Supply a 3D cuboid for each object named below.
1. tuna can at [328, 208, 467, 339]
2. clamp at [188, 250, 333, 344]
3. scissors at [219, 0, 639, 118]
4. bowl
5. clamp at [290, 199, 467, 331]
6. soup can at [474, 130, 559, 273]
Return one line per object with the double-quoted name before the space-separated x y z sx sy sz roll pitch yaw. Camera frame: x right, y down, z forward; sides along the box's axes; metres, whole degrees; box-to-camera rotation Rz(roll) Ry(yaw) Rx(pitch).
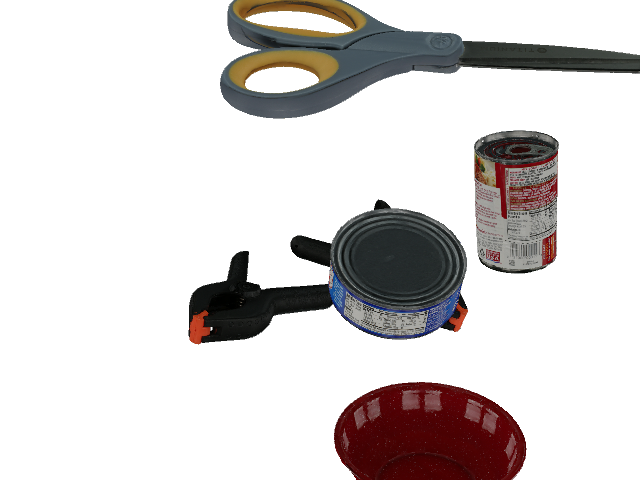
"tuna can" 0.048 0.021 0.676 0.086 0.086 0.034 0 -44 -4
"clamp" -0.078 0.054 1.039 0.120 0.039 0.171 19 22 34
"scissors" 0.042 -0.077 0.488 0.202 0.016 0.096 16 49 18
"bowl" 0.092 0.188 0.911 0.162 0.055 0.162 0 28 0
"clamp" 0.077 0.035 1.230 0.164 0.036 0.210 -19 49 -37
"soup can" 0.163 -0.032 0.885 0.068 0.102 0.068 -5 25 2
